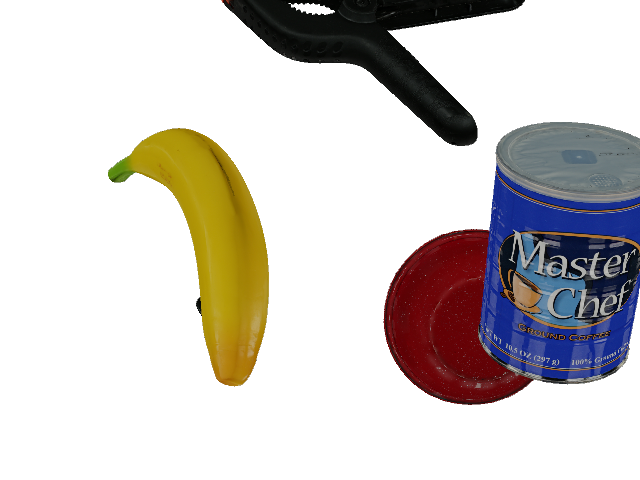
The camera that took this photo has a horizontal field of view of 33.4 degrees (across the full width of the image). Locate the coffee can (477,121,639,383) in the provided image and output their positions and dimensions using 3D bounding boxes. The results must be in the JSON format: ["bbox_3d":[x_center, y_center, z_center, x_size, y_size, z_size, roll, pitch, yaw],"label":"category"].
[{"bbox_3d":[0.160,0.007,0.696,0.103,0.140,0.103,0,30,0],"label":"coffee can"}]

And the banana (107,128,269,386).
[{"bbox_3d":[-0.063,-0.008,0.577,0.037,0.070,0.198,13,28,-36],"label":"banana"}]

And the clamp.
[{"bbox_3d":[0.029,-0.141,0.721,0.210,0.164,0.036,12,-40,4],"label":"clamp"}]

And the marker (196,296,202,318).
[{"bbox_3d":[-0.089,0.076,0.916,0.020,0.020,0.121,0,19,-16],"label":"marker"}]

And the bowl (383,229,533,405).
[{"bbox_3d":[0.138,0.073,0.937,0.162,0.162,0.055,0,7,-1],"label":"bowl"}]
